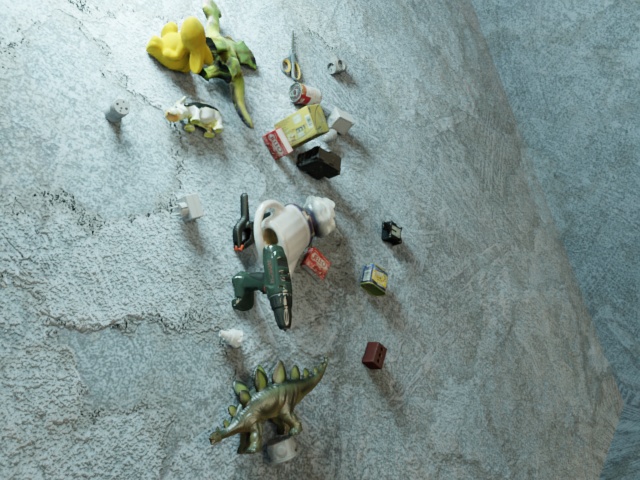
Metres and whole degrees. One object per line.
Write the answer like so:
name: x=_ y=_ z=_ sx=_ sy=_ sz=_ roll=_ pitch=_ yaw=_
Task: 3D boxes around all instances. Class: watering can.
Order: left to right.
watering can: x=-0.102 y=0.032 z=1.543 sx=0.228 sy=0.104 sz=0.342 roll=-39 pitch=-59 yaw=-49

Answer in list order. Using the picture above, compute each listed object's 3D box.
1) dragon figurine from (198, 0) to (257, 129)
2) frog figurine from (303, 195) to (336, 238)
dragon figurine: x=-0.263 y=-0.547 z=1.579 sx=0.407 sy=0.121 sz=0.247 roll=60 pitch=-143 yaw=-13
frog figurine: x=0.005 y=-0.084 z=1.671 sx=0.161 sy=0.120 sz=0.138 roll=-31 pitch=-99 yaw=-34
